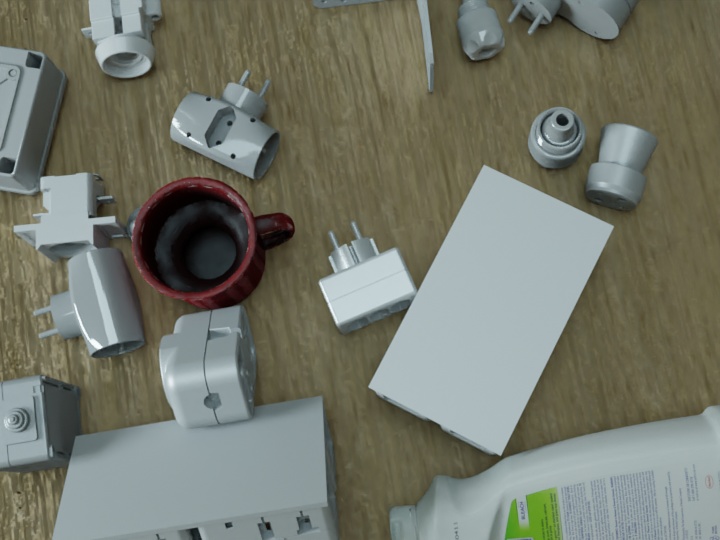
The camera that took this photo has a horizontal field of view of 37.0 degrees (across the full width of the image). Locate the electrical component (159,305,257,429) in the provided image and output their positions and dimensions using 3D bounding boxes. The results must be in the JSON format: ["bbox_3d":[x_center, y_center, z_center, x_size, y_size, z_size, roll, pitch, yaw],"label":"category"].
[{"bbox_3d":[-0.112,0.071,0.796,0.059,0.095,0.053,-10,118,2],"label":"electrical component"}]

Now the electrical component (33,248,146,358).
[{"bbox_3d":[-0.215,0.031,0.839,0.079,0.043,0.077,-18,77,1],"label":"electrical component"}]

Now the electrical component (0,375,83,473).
[{"bbox_3d":[-0.249,0.116,0.796,0.061,0.096,0.061,-10,77,2],"label":"electrical component"}]

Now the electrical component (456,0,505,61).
[{"bbox_3d":[0.094,-0.203,0.871,0.035,0.035,0.061,-15,75,1],"label":"electrical component"}]

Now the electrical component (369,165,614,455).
[{"bbox_3d":[0.098,0.032,0.807,0.105,0.060,0.186,27,81,9],"label":"electrical component"}]

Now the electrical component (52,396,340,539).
[{"bbox_3d":[-0.111,0.161,0.766,0.186,0.060,0.105,-10,34,3],"label":"electrical component"}]

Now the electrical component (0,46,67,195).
[{"bbox_3d":[-0.307,-0.125,0.873,0.109,0.056,0.108,9,79,6],"label":"electrical component"}]

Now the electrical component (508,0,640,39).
[{"bbox_3d":[0.147,-0.223,0.862,0.138,0.052,0.073,32,82,10],"label":"electrical component"}]

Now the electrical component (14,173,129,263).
[{"bbox_3d":[-0.229,-0.043,0.858,0.081,0.042,0.063,-5,74,2],"label":"electrical component"}]

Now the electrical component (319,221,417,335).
[{"bbox_3d":[0.000,0.000,0.828,0.066,0.047,0.076,-23,77,-1],"label":"electrical component"}]

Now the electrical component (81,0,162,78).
[{"bbox_3d":[-0.195,-0.192,0.885,0.066,0.048,0.055,-10,70,2],"label":"electrical component"}]

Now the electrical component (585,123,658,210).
[{"bbox_3d":[0.201,-0.079,0.831,0.045,0.045,0.055,17,80,8],"label":"electrical component"}]

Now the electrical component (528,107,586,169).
[{"bbox_3d":[0.153,-0.105,0.831,0.043,0.062,0.043,-1,78,4],"label":"electrical component"}]

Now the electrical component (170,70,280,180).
[{"bbox_3d":[-0.099,-0.123,0.864,0.077,0.043,0.079,26,81,9],"label":"electrical component"}]
